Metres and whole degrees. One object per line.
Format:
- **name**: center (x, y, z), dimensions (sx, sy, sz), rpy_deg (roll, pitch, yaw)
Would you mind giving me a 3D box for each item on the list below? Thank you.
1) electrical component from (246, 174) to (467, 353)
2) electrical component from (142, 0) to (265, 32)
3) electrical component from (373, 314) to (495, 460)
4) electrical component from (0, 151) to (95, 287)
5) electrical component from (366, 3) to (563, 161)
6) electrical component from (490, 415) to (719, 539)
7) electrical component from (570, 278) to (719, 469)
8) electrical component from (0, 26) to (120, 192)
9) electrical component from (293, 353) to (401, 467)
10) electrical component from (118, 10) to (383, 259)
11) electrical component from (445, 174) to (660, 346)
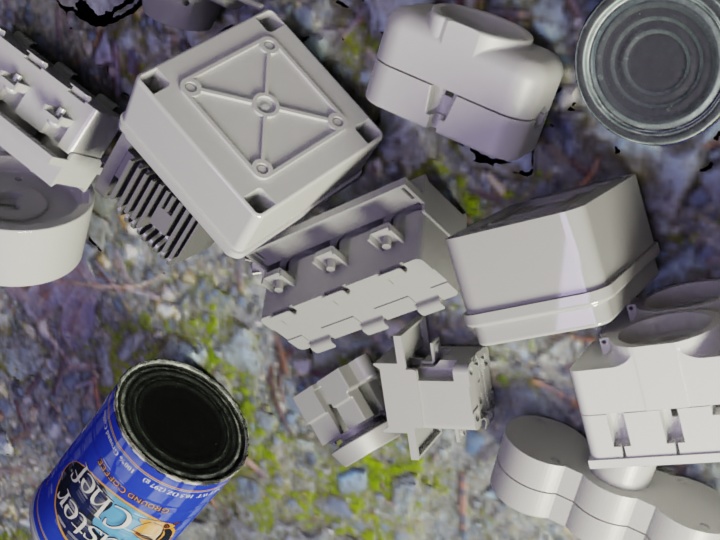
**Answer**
- **electrical component**: center (0.000, 0.000, 0.641), dimensions (0.121, 0.063, 0.079), rpy_deg (-22, 136, 32)
- **electrical component**: center (-0.088, -0.181, 0.648), dimensions (0.079, 0.043, 0.077), rpy_deg (28, 118, 18)
- **electrical component**: center (0.048, 0.071, 0.660), dimensions (0.064, 0.042, 0.081), rpy_deg (-2, 106, 25)
- **electrical component**: center (-0.242, -0.031, 0.747), dimensions (0.108, 0.108, 0.060), rpy_deg (26, 124, 19)
- **electrical component**: center (0.058, -0.107, 0.587), dimensions (0.095, 0.054, 0.059), rpy_deg (27, 117, 19)
- **electrical component**: center (0.147, 0.115, 0.613), dimensions (0.138, 0.052, 0.073), rpy_deg (22, 115, 21)
- **electrical component**: center (0.209, 0.042, 0.524), dimensions (0.186, 0.105, 0.060), rpy_deg (-10, 101, 31)
- **electrical component**: center (-0.225, -0.115, 0.732), dimensions (0.121, 0.079, 0.063), rpy_deg (37, 98, 13)
- **electrical component**: center (-0.005, 0.093, 0.694), dimensions (0.066, 0.048, 0.055), rpy_deg (-36, 80, 33)
- **electrical component**: center (-0.063, -0.080, 0.625), dimensions (0.108, 0.109, 0.056), rpy_deg (49, 146, 6)
- **electrical component**: center (0.104, -0.007, 0.561), dimensions (0.078, 0.113, 0.057), rpy_deg (-13, 97, 31)
